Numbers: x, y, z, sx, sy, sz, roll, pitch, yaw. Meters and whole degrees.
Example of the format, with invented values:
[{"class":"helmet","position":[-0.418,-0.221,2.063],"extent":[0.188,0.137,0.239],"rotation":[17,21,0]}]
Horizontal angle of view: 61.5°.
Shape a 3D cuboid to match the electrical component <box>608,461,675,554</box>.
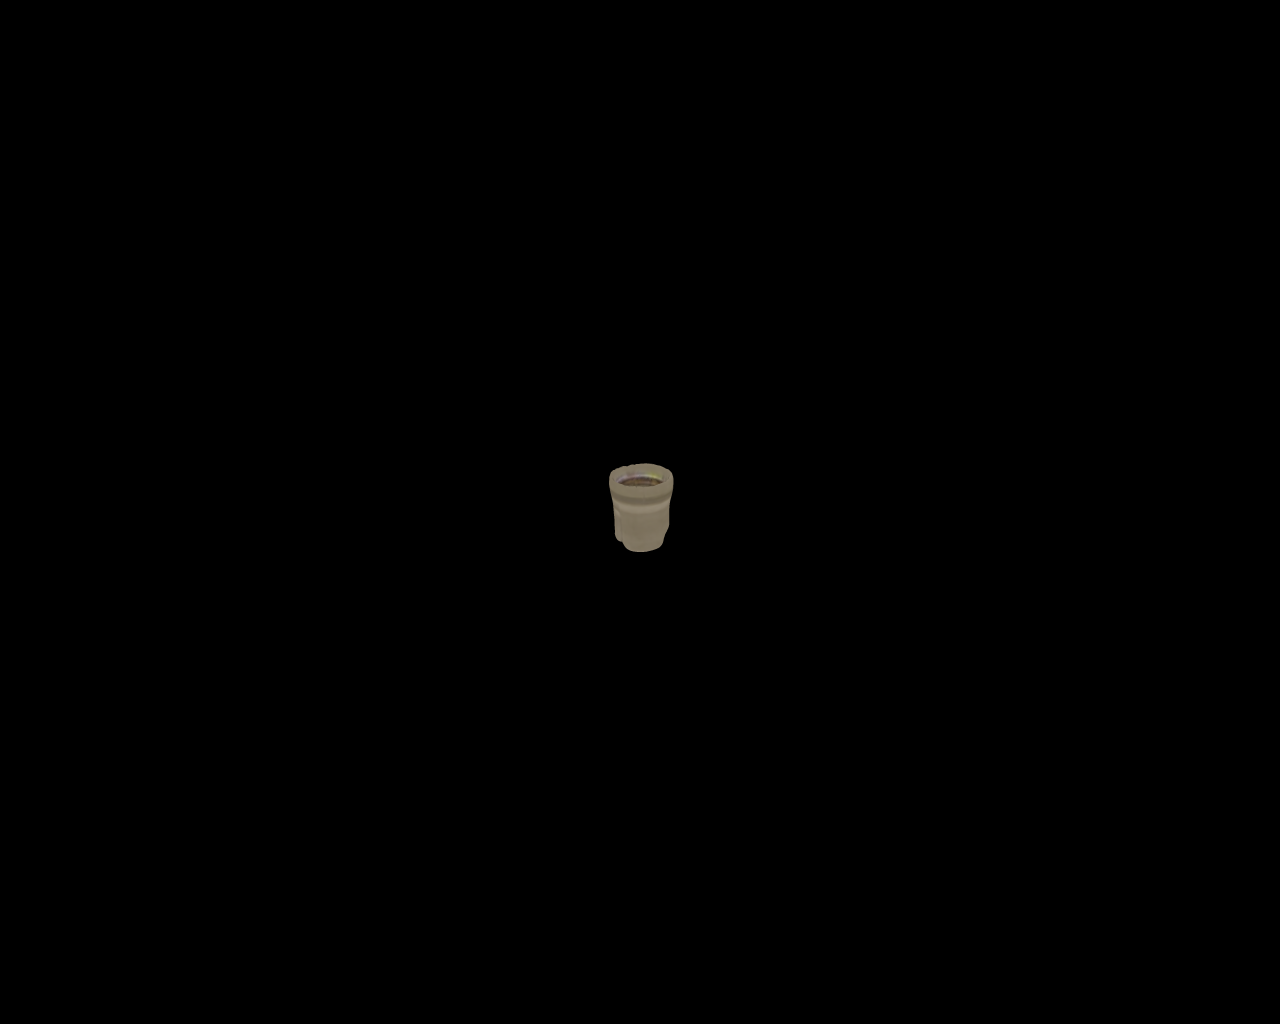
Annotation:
[{"class":"electrical component","position":[0.001,-0.003,0.650],"extent":[0.040,0.046,0.040],"rotation":[0,25,0]}]
